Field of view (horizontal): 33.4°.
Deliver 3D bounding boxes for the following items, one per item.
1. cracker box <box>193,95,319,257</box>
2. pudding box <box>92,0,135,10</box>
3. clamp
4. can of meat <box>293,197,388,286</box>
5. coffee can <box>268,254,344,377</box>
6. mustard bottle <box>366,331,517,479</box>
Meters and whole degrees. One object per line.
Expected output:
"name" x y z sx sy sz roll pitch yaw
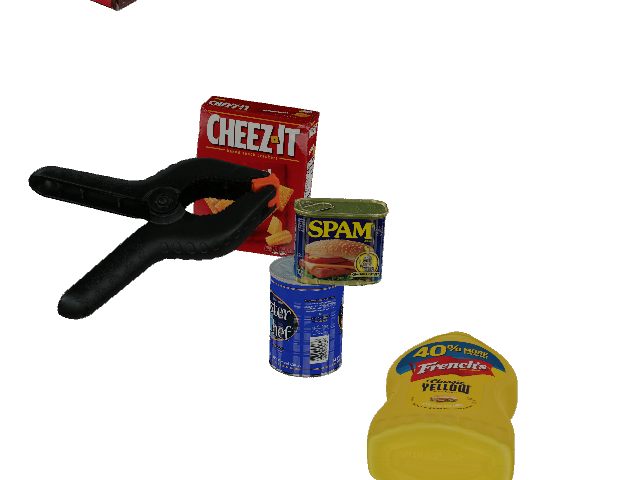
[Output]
"cracker box" -0.097 -0.090 1.554 0.164 0.214 0.072 9 22 7
"pudding box" -0.164 -0.222 0.819 0.090 0.039 0.113 23 34 12
"clamp" -0.116 -0.023 0.734 0.171 0.120 0.039 -20 -24 -19
"can of meat" 0.020 0.002 1.162 0.102 0.084 0.057 2 18 -3
"coffee can" -0.019 0.101 1.456 0.103 0.140 0.103 1 19 -1
"mustard bottle" 0.094 0.114 0.773 0.096 0.058 0.191 0 18 12
